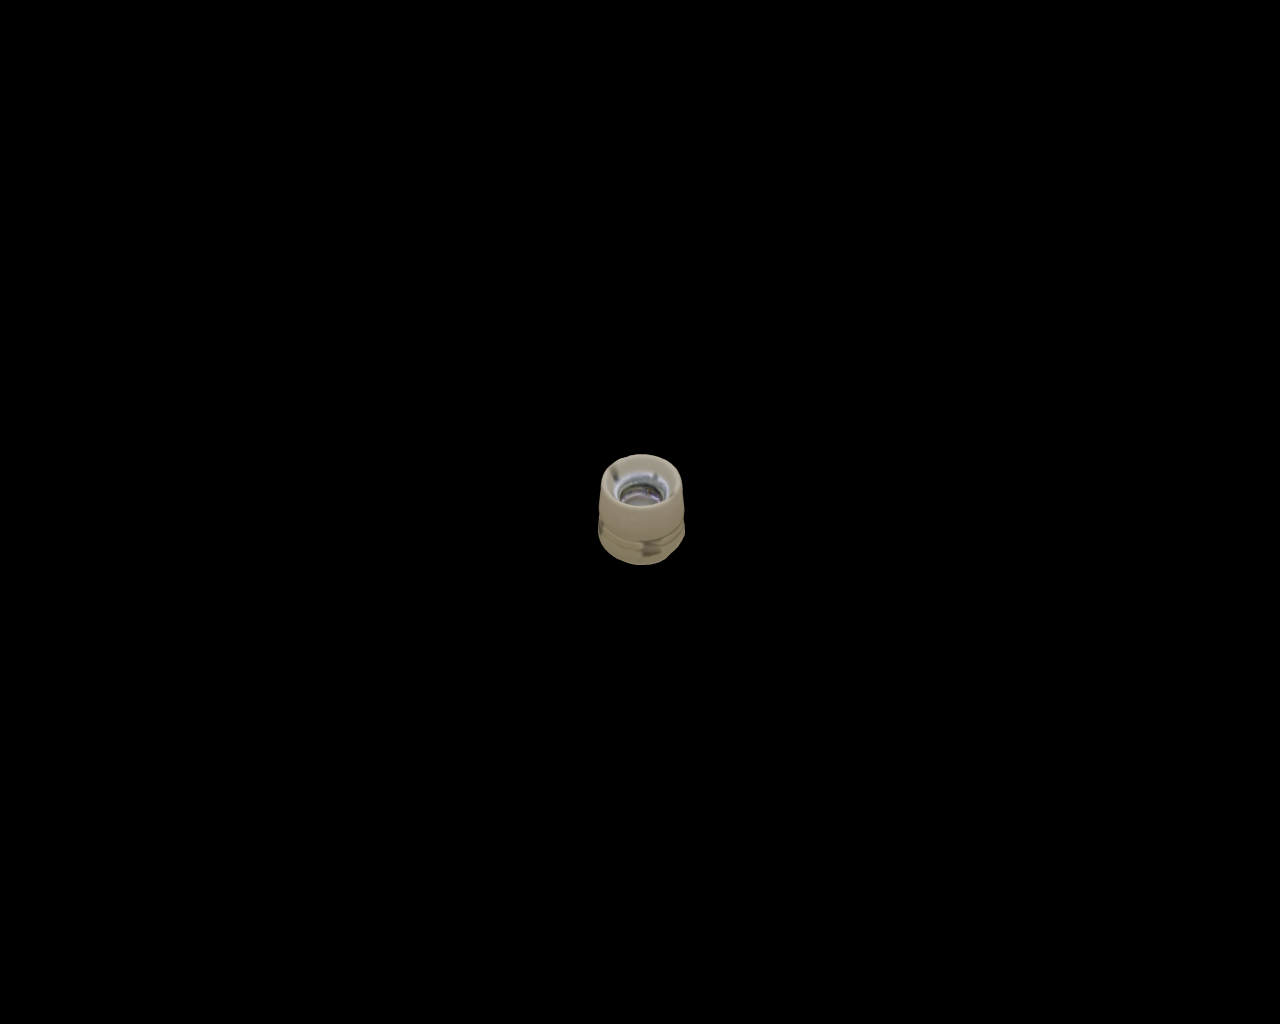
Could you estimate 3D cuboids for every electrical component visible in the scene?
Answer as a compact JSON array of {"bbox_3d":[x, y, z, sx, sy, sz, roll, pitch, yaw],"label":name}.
[{"bbox_3d":[0.001,-0.003,0.650,0.055,0.055,0.047,0,-45,0],"label":"electrical component"}]
